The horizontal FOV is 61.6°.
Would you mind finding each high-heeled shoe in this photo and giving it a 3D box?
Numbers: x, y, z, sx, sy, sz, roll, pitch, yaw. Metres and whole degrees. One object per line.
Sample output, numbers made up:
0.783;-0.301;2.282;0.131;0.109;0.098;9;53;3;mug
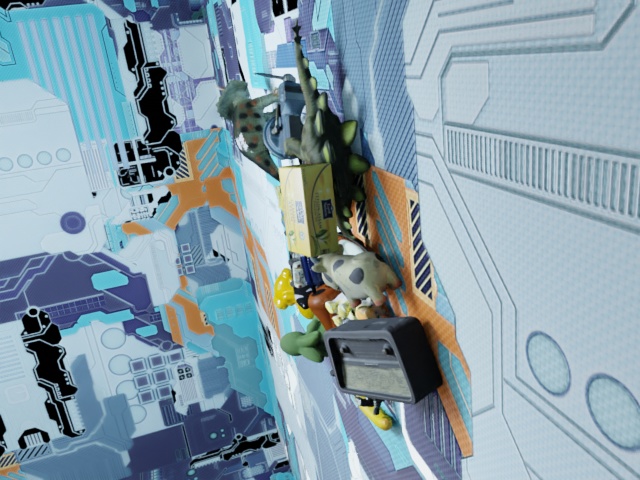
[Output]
-0.055;0.082;1.553;0.249;0.086;0.145;-93;-19;-62;high-heeled shoe

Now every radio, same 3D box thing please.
0.104;0.212;0.975;0.230;0.073;0.131;-16;93;56;radio

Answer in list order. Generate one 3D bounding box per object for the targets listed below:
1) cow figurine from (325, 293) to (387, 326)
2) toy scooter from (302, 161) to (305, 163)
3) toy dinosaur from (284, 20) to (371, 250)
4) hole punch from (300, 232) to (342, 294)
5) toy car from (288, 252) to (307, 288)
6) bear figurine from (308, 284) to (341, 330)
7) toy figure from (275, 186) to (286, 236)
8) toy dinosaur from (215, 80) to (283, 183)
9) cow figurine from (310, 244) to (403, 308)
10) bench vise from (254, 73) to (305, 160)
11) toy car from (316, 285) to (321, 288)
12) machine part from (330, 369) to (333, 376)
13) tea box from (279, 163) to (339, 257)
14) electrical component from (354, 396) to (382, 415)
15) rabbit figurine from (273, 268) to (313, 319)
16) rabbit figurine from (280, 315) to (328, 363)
0.087;0.139;1.116;0.068;0.098;0.167;60;158;-12;cow figurine
-0.008;-0.110;1.289;0.135;0.075;0.183;-129;34;-60;toy scooter
0.013;-0.187;1.079;0.199;0.105;0.470;-3;111;67;toy dinosaur
0.020;0.041;1.208;0.092;0.116;0.142;-13;89;48;hole punch
-0.054;0.070;1.437;0.202;0.056;0.073;-101;7;-77;toy car
0.056;0.197;1.266;0.195;0.132;0.120;62;168;-8;bear figurine
-0.073;-0.094;1.538;0.089;0.082;0.180;24;119;51;toy figure
-0.194;-0.317;1.590;0.131;0.192;0.405;116;141;-71;toy dinosaur
0.058;0.062;1.034;0.127;0.085;0.195;57;156;-8;cow figurine
-0.093;-0.293;1.367;0.240;0.129;0.223;143;113;-67;bench vise
-0.002;0.067;1.450;0.089;0.053;0.202;7;-107;-86;toy car
0.081;0.331;1.334;0.139;0.084;0.039;141;146;-65;machine part
-0.022;-0.059;1.025;0.098;0.068;0.169;11;109;60;tea box
0.112;0.328;1.197;0.078;0.045;0.102;-175;96;-71;electrical component
-0.058;0.170;1.696;0.173;0.122;0.162;48;141;37;rabbit figurine
-0.021;0.281;1.464;0.159;0.170;0.121;-157;55;-73;rabbit figurine
